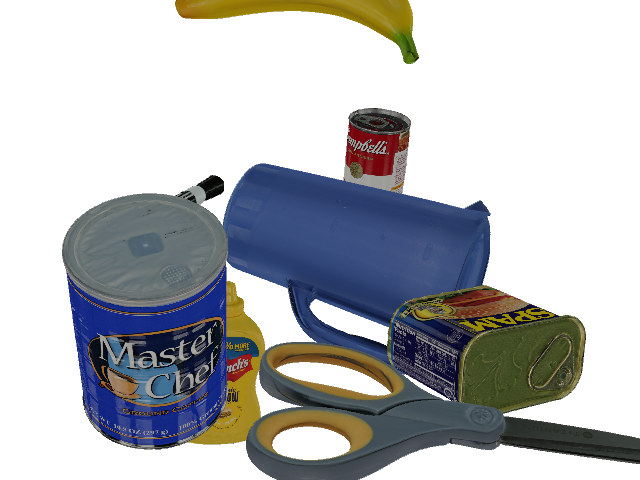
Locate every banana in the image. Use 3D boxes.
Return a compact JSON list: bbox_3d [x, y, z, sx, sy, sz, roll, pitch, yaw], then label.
[{"bbox_3d":[-0.011,-0.183,0.810,0.198,0.069,0.037,13,-39,17],"label":"banana"}]

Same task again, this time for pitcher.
[{"bbox_3d":[0.030,0.016,1.006,0.243,0.145,0.149,17,21,18],"label":"pitcher"}]

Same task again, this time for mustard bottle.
[{"bbox_3d":[-0.113,0.139,1.231,0.096,0.192,0.058,0,18,-15],"label":"mustard bottle"}]

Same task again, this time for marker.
[{"bbox_3d":[-0.126,-0.029,0.922,0.020,0.020,0.120,0,24,40],"label":"marker"}]

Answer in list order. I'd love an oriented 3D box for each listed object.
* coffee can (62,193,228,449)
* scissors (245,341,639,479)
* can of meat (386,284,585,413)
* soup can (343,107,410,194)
[{"bbox_3d":[-0.112,0.054,0.709,0.103,0.140,0.103,2,40,-2],"label":"coffee can"},{"bbox_3d":[0.056,0.090,0.461,0.202,0.016,0.096,16,34,23],"label":"scissors"},{"bbox_3d":[0.106,0.069,0.698,0.101,0.057,0.084,-7,18,-31],"label":"can of meat"},{"bbox_3d":[0.060,-0.086,1.175,0.068,0.102,0.068,4,29,-2],"label":"soup can"}]
